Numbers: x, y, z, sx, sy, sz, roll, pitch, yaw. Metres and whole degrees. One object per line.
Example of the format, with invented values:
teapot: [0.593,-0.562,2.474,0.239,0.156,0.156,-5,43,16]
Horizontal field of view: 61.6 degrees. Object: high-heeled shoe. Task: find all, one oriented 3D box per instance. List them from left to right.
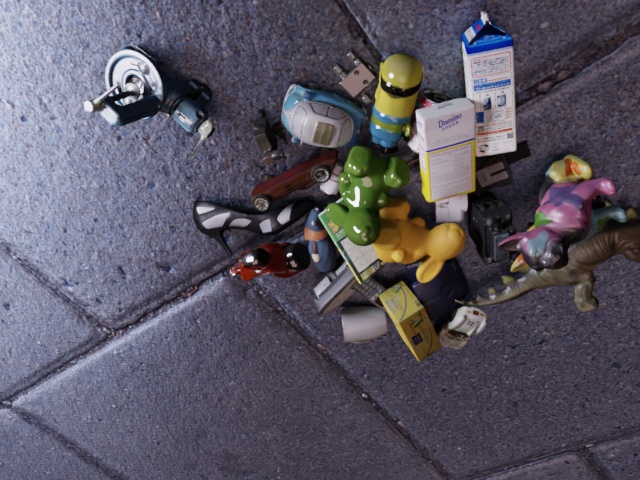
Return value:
high-heeled shoe: [-0.144,-0.068,1.136,0.249,0.086,0.145,-29,89,7]

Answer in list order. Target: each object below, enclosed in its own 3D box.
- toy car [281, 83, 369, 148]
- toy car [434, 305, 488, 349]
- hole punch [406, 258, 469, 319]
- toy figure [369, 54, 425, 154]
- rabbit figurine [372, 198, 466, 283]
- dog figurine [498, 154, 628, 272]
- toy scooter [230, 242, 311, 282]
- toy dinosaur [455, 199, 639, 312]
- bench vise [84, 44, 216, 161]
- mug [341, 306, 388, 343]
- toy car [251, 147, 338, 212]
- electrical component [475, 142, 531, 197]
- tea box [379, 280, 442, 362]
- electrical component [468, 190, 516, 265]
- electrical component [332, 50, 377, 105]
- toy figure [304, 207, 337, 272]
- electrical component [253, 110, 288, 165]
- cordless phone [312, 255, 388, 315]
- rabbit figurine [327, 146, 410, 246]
toy car: [0.004,-0.211,0.979,0.162,0.103,0.109,17,126,-2]
toy car: [0.315,0.204,1.230,0.073,0.056,0.201,14,147,-4]
hole punch: [0.260,0.097,1.172,0.116,0.092,0.142,-23,116,17]
toy figure: [0.134,-0.237,0.950,0.082,0.089,0.180,10,124,-6]
rabbit figurine: [0.200,0.010,1.057,0.173,0.122,0.162,-1,132,21]
dog figurine: [0.415,-0.037,0.968,0.219,0.192,0.108,-33,128,6]
toy scooter: [-0.118,0.052,1.166,0.184,0.075,0.135,0,161,-46]
toy dinosaur: [0.507,0.038,1.091,0.471,0.105,0.198,-39,105,19]
bench vise: [-0.299,-0.238,0.929,0.129,0.240,0.223,-35,98,31]
mug: [0.107,0.205,1.272,0.107,0.081,0.109,-8,125,4]
toy car: [-0.049,-0.117,1.059,0.202,0.089,0.053,-23,118,20]
electrical component: [0.340,-0.140,1.018,0.119,0.048,0.074,-18,121,21]
tea box: [0.204,0.183,1.204,0.068,0.098,0.169,-33,129,-1]
electrical component: [0.333,-0.022,1.045,0.058,0.134,0.114,-14,122,2]
electrical component: [0.070,-0.289,0.963,0.063,0.021,0.094,-37,113,27]
toy figure: [-0.002,-0.003,1.148,0.058,0.064,0.154,-9,121,10]
electrical component: [-0.091,-0.190,1.012,0.045,0.102,0.078,-12,132,10]
cordless phone: [0.086,0.132,1.213,0.184,0.089,0.146,38,102,-28]
rabbit figurine: [0.073,-0.069,1.008,0.121,0.170,0.159,17,162,-23]
